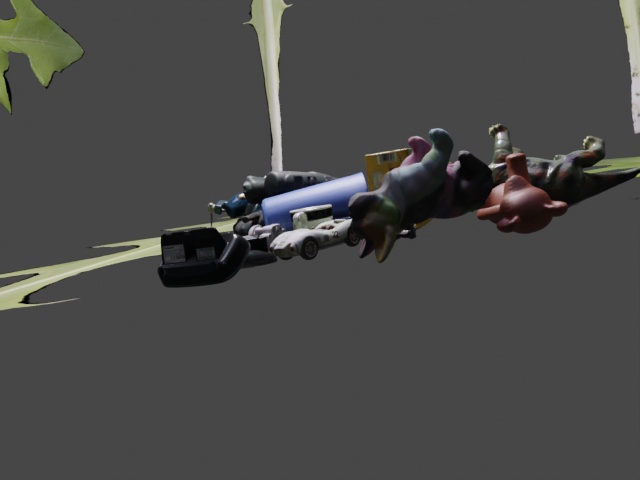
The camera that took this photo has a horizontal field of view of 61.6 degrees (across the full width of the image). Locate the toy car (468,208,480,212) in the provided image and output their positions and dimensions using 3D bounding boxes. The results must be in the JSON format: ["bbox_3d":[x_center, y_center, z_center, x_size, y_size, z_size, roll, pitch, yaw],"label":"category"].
[{"bbox_3d":[0.378,-0.090,1.226,0.202,0.053,0.089,-6,-13,17],"label":"toy car"}]

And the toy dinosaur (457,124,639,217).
[{"bbox_3d":[0.438,-0.117,1.076,0.405,0.192,0.131,9,-24,27],"label":"toy dinosaur"}]

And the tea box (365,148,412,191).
[{"bbox_3d":[0.159,-0.107,1.161,0.098,0.169,0.068,-5,9,16],"label":"tea box"}]

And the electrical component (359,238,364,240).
[{"bbox_3d":[0.100,-0.015,1.090,0.063,0.021,0.094,-8,7,13],"label":"electrical component"}]

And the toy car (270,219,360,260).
[{"bbox_3d":[-0.002,-0.003,0.977,0.074,0.056,0.202,-2,9,45],"label":"toy car"}]

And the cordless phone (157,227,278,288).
[{"bbox_3d":[-0.167,0.031,0.909,0.147,0.088,0.184,-7,-4,25],"label":"cordless phone"}]

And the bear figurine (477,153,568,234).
[{"bbox_3d":[0.317,-0.075,0.887,0.120,0.132,0.196,-21,-1,12],"label":"bear figurine"}]

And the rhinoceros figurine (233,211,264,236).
[{"bbox_3d":[-0.147,-0.045,1.353,0.190,0.073,0.112,-19,14,31],"label":"rhinoceros figurine"}]

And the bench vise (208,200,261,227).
[{"bbox_3d":[-0.197,-0.081,1.545,0.241,0.128,0.224,10,27,2],"label":"bench vise"}]

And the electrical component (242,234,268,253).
[{"bbox_3d":[-0.148,0.018,1.042,0.075,0.047,0.119,-10,8,-16],"label":"electrical component"}]

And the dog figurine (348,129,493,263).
[{"bbox_3d":[0.149,-0.049,0.836,0.191,0.219,0.108,34,-5,-20],"label":"dog figurine"}]

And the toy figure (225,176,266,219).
[{"bbox_3d":[-0.182,-0.111,1.430,0.154,0.057,0.064,-37,5,-27],"label":"toy figure"}]

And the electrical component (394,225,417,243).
[{"bbox_3d":[0.132,-0.017,0.994,0.102,0.045,0.078,-8,35,33],"label":"electrical component"}]

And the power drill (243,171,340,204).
[{"bbox_3d":[-0.074,-0.128,1.347,0.208,0.086,0.232,6,6,42],"label":"power drill"}]
